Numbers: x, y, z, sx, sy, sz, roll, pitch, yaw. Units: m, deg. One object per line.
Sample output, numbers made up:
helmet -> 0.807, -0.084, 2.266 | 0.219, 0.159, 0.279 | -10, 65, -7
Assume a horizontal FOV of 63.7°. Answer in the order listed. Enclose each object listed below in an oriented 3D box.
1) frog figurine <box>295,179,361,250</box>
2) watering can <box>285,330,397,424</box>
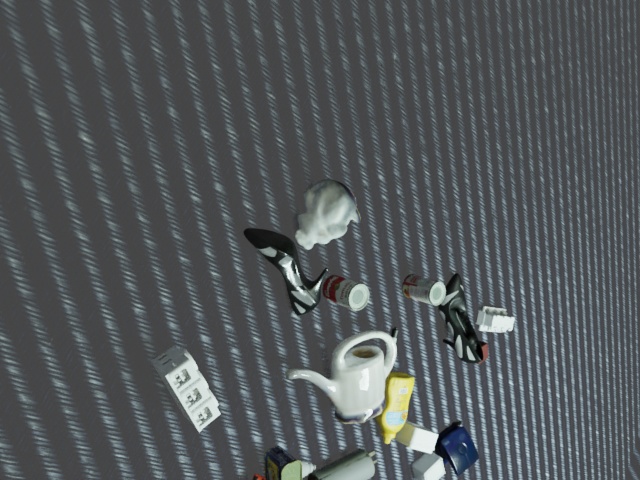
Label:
frog figurine -> 0.004, -0.060, 1.187 | 0.161, 0.121, 0.138 | -32, 82, -19
watering can -> 0.063, 0.354, 1.287 | 0.350, 0.104, 0.222 | -13, 104, -35
